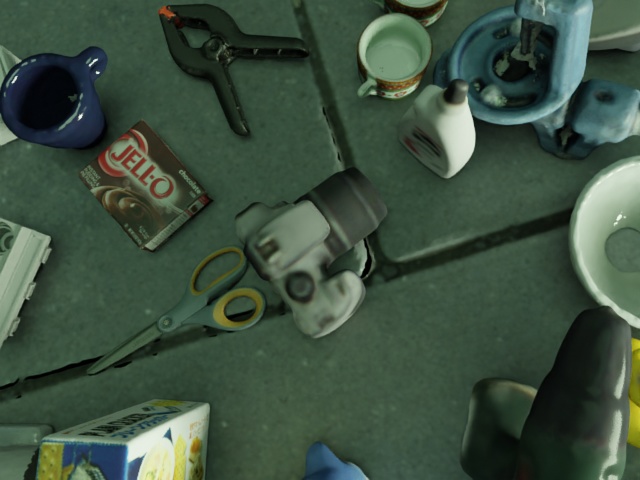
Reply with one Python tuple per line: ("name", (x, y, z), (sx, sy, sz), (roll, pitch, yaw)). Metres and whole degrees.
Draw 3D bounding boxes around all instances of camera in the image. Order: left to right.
("camera", (0.005, 0.002, 0.552), (0.137, 0.101, 0.143), (-37, 81, -3))

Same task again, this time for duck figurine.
("duck figurine", (0.300, 0.142, 0.522), (0.077, 0.086, 0.104), (-12, 81, 2))

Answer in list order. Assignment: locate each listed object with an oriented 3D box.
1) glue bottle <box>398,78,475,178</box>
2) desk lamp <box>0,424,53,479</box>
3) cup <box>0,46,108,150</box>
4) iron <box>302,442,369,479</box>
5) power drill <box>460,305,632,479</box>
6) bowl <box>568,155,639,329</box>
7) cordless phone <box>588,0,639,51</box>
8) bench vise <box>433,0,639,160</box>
("glue bottle", (0.112, -0.109, 0.527), (0.078, 0.173, 0.037), (39, 85, 8))
("desk lamp", (-0.300, 0.226, 0.478), (0.203, 0.213, 0.118), (-1, 81, 3))
("cup", (-0.253, -0.141, 0.591), (0.091, 0.095, 0.118), (43, 86, 8))
("iron", (0.039, 0.311, 0.483), (0.118, 0.141, 0.258), (-39, 81, -3))
("power drill", (0.174, 0.169, 0.463), (0.075, 0.208, 0.230), (11, 82, 5))
("bowl", (0.312, 0.007, 0.548), (0.167, 0.075, 0.167), (0, 81, 3))
("cordless phone", (0.306, -0.275, 0.535), (0.094, 0.185, 0.148), (10, 82, 5))
("bench vise", (0.213, -0.161, 0.505), (0.207, 0.220, 0.121), (6, 82, 4))
